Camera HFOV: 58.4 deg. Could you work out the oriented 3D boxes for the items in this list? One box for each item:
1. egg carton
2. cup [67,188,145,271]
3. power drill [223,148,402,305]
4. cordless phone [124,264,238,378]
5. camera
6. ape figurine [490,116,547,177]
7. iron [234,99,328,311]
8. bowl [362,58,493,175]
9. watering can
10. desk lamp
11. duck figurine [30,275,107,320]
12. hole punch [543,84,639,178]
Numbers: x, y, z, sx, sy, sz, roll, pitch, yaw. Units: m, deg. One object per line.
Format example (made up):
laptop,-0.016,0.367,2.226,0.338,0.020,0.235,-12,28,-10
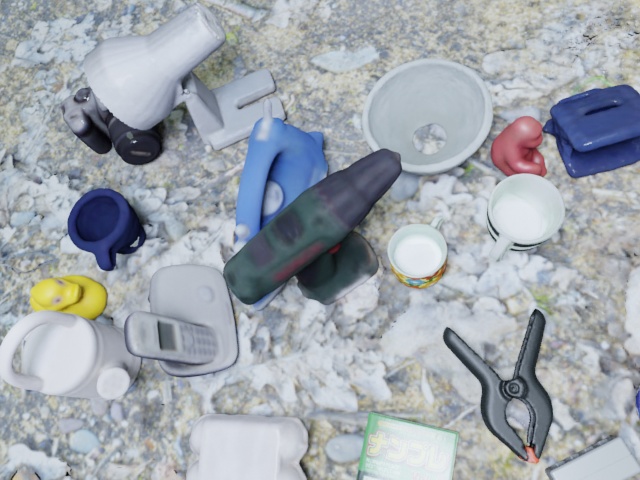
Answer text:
egg carton,-0.086,0.264,0.681,0.150,0.069,0.107,-3,71,13
cup,-0.287,-0.004,0.805,0.091,0.095,0.117,-18,69,7
power drill,0.006,0.002,0.672,0.229,0.209,0.075,-35,67,0
cordless phone,-0.177,0.089,0.699,0.094,0.185,0.147,-19,68,7
camera,-0.308,-0.180,0.866,0.143,0.101,0.136,-27,68,3
ape figurine,0.254,-0.122,0.718,0.076,0.092,0.078,17,77,18
iron,-0.072,-0.046,0.743,0.118,0.142,0.258,6,73,15
bowl,0.143,-0.152,0.764,0.167,0.075,0.167,-4,71,12
watering can,-0.306,0.142,0.707,0.172,0.194,0.101,-1,72,13
desk lamp,-0.179,-0.219,0.787,0.203,0.214,0.118,-23,68,5
duck figurine,-0.366,0.080,0.800,0.104,0.086,0.077,-4,71,12
hole punch,0.344,-0.144,0.705,0.108,0.091,0.101,-16,69,8
